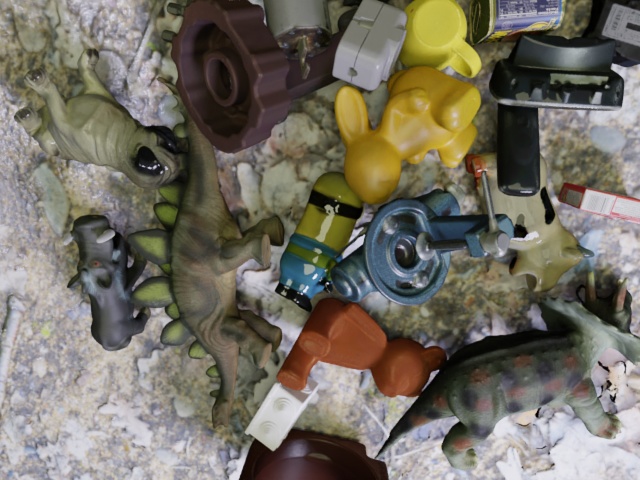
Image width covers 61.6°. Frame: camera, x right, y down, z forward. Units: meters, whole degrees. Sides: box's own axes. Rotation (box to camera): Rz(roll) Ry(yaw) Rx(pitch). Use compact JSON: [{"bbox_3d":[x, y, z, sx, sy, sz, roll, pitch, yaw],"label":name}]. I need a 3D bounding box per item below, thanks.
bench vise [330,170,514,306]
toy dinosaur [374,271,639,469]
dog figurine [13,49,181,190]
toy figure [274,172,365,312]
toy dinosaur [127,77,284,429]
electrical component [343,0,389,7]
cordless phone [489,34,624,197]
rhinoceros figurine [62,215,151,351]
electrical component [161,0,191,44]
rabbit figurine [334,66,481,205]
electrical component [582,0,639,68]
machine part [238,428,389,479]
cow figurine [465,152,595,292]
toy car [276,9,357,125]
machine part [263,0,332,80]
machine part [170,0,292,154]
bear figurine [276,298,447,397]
[{"bbox_3d":[0.132,-0.003,0.615,0.224,0.241,0.128,-23,98,-27],"label":"bench vise"},{"bbox_3d":[0.240,0.175,0.687,0.405,0.131,0.192,-20,111,3],"label":"toy dinosaur"},{"bbox_3d":[-0.274,-0.116,0.686,0.190,0.172,0.121,48,61,-2],"label":"dog figurine"},{"bbox_3d":[0.002,-0.001,0.694,0.082,0.089,0.180,27,81,-4],"label":"toy figure"},{"bbox_3d":[-0.153,0.016,0.721,0.199,0.105,0.471,0,90,9],"label":"toy dinosaur"},{"bbox_3d":[0.078,-0.351,0.626,0.115,0.058,0.134,3,105,37],"label":"electrical component"},{"bbox_3d":[0.276,-0.137,0.629,0.147,0.088,0.184,5,76,4],"label":"cordless phone"},{"bbox_3d":[-0.294,0.056,0.733,0.073,0.112,0.190,2,109,14],"label":"rhinoceros figurine"},{"bbox_3d":[-0.158,-0.276,0.704,0.094,0.021,0.063,14,102,1],"label":"electrical component"},{"bbox_3d":[0.088,-0.127,0.649,0.162,0.121,0.173,37,85,14],"label":"rabbit figurine"},{"bbox_3d":[0.381,-0.249,0.652,0.119,0.048,0.074,21,103,2],"label":"electrical component"},{"bbox_3d":[-0.012,0.353,0.722,0.201,0.201,0.087,11,104,2],"label":"machine part"},{"bbox_3d":[0.267,-0.028,0.689,0.127,0.085,0.194,-13,97,11],"label":"cow figurine"},{"bbox_3d":[-0.007,-0.219,0.687,0.202,0.053,0.089,-22,78,7],"label":"toy car"},{"bbox_3d":[-0.034,-0.309,0.637,0.079,0.079,0.243,-10,84,7],"label":"machine part"},{"bbox_3d":[-0.108,-0.195,0.644,0.180,0.056,0.179,26,130,37],"label":"machine part"},{"bbox_3d":[0.061,0.166,0.722,0.196,0.132,0.120,33,127,2],"label":"bear figurine"}]
